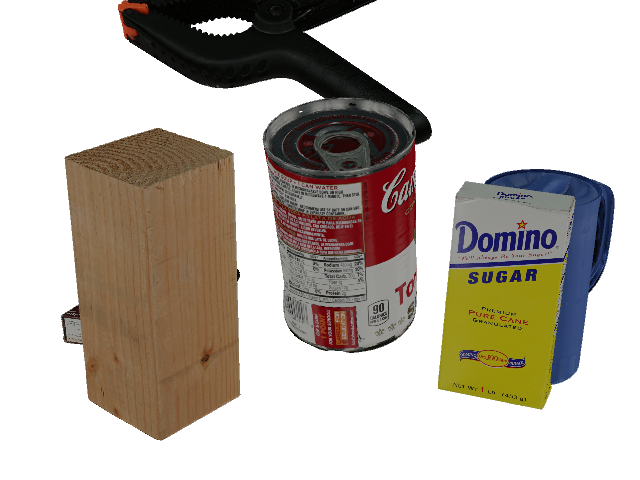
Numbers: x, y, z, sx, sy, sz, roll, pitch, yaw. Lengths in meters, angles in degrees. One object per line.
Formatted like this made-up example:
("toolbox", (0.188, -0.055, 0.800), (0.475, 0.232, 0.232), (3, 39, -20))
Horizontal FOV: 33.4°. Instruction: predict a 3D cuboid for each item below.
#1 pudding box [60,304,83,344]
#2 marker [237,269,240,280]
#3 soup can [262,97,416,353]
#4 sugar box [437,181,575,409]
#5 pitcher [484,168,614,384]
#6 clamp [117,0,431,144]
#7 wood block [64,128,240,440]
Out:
("pudding box", (-0.227, 0.093, 1.232), (0.114, 0.039, 0.090), (3, 16, 18))
("marker", (-0.100, 0.056, 1.022), (0.020, 0.020, 0.121), (0, 24, 12))
("soup can", (0.011, -0.006, 0.500), (0.068, 0.102, 0.068), (-3, 34, 2))
("sugar box", (0.151, 0.045, 0.878), (0.093, 0.176, 0.048), (9, 24, 17))
("pitcher", (0.267, 0.042, 1.267), (0.149, 0.243, 0.144), (4, 24, 14))
("clamp", (-0.023, -0.125, 0.670), (0.210, 0.164, 0.036), (-1, -35, 0))
("wood block", (-0.123, 0.032, 0.807), (0.090, 0.206, 0.090), (21, 32, 37))
